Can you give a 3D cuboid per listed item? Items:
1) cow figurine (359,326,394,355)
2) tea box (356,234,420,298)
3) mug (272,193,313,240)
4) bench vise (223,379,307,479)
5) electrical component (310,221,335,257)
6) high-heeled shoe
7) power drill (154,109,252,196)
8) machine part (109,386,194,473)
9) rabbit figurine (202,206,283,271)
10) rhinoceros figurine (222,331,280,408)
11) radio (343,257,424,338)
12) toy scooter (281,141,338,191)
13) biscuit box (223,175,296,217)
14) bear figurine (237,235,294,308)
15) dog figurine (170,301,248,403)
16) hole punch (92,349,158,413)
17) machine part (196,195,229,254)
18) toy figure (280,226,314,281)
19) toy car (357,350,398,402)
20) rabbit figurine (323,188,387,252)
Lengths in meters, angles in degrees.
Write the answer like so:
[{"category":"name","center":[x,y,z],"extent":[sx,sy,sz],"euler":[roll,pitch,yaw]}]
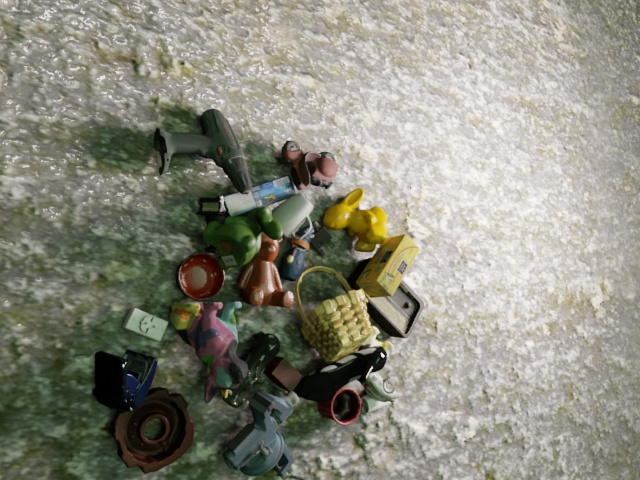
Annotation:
[{"category":"cow figurine","center":[0.119,0.280,1.478],"extent":[0.167,0.068,0.098],"euler":[45,70,-17]},{"category":"tea box","center":[0.183,0.070,1.445],"extent":[0.068,0.098,0.169],"euler":[46,60,-17]},{"category":"mug","center":[-0.063,-0.062,1.376],"extent":[0.107,0.080,0.110],"euler":[-45,73,4]},{"category":"bench vise","center":[-0.116,0.479,1.285],"extent":[0.224,0.129,0.240],"euler":[-50,129,-36]},{"category":"electrical component","center":[-0.003,-0.004,1.459],"extent":[0.063,0.021,0.094],"euler":[-37,105,-1]},{"category":"high-heeled shoe","center":[0.050,0.331,1.377],"extent":[0.086,0.249,0.145],"euler":[68,25,-14]},{"category":"power drill","center":[-0.281,-0.204,1.282],"extent":[0.207,0.086,0.232],"euler":[-11,74,-23]},{"category":"machine part","center":[-0.366,0.412,1.176],"extent":[0.179,0.056,0.179],"euler":[5,81,-31]},{"category":"rabbit figurine","center":[-0.166,-0.030,1.258],"extent":[0.121,0.159,0.170],"euler":[56,41,-16]},{"category":"rhinoceros figurine","center":[-0.161,0.309,1.279],"extent":[0.073,0.112,0.190],"euler":[44,70,-22]},{"category":"radio","center":[0.186,0.160,1.527],"extent":[0.229,0.073,0.131],"euler":[46,63,-17]},{"category":"toy scooter","center":[-0.024,-0.181,1.435],"extent":[0.184,0.075,0.135],"euler":[15,56,-36]},{"category":"biscuit box","center":[-0.161,-0.108,1.369],"extent":[0.203,0.063,0.059],"euler":[-23,94,-31]},{"category":"bear figurine","center":[-0.132,0.065,1.326],"extent":[0.120,0.132,0.195],"euler":[11,83,-29]},{"category":"dog figurine","center":[-0.249,0.245,1.199],"extent":[0.108,0.192,0.219],"euler":[21,66,-66]},{"category":"hole punch","center":[-0.410,0.291,1.131],"extent":[0.092,0.142,0.115],"euler":[1,93,-55]},{"category":"machine part","center":[-0.257,-0.036,1.301],"extent":[0.039,0.084,0.138],"euler":[-17,102,-64]},{"category":"toy figure","center":[-0.059,0.031,1.406],"extent":[0.058,0.064,0.154],"euler":[21,76,-5]},{"category":"toy car","center":[0.121,0.363,1.434],"extent":[0.202,0.073,0.056],"euler":[41,59,3]},{"category":"rabbit figurine","center":[0.095,-0.060,1.488],"extent":[0.173,0.122,0.162],"euler":[10,74,-10]}]
